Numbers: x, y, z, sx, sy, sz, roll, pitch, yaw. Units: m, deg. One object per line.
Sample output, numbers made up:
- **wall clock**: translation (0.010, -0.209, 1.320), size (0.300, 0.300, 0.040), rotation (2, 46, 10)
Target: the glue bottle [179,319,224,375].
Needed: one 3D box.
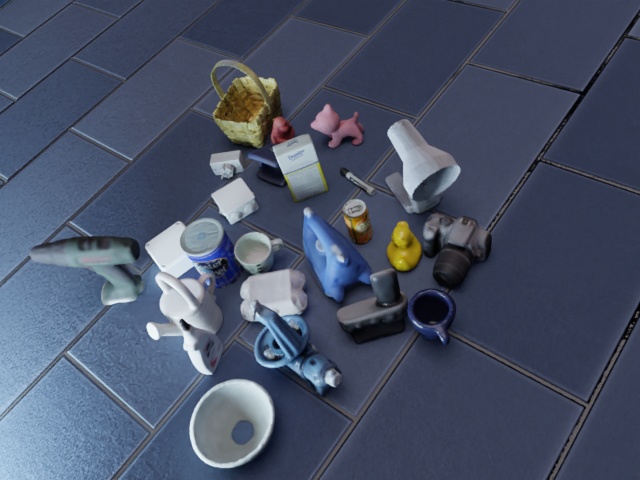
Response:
- **glue bottle**: translation (-0.248, 0.207, 1.164), size (0.037, 0.173, 0.078), rotation (2, 55, 17)

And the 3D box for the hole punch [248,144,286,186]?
- **hole punch**: translation (-0.118, -0.211, 1.488), size (0.108, 0.091, 0.101), rotation (22, 63, 28)

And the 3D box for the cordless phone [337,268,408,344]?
- **cordless phone**: translation (0.098, 0.116, 1.129), size (0.147, 0.185, 0.094), rotation (-20, 52, 1)

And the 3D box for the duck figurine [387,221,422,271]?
- **duck figurine**: translation (0.181, 0.008, 1.250), size (0.077, 0.086, 0.104), rotation (-3, 54, 14)

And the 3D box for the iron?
- **iron**: translation (0.012, 0.005, 1.262), size (0.119, 0.142, 0.257), rotation (-30, 53, -7)

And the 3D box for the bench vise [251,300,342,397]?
- **bench vise**: translation (-0.045, 0.193, 1.089), size (0.206, 0.220, 0.121), rotation (11, 58, 22)

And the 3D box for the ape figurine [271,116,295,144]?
- **ape figurine**: translation (-0.100, -0.292, 1.542), size (0.076, 0.092, 0.078), rotation (17, 61, 25)

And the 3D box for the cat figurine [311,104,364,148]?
- **cat figurine**: translation (0.045, -0.304, 1.495), size (0.127, 0.118, 0.067), rotation (-7, 53, 10)

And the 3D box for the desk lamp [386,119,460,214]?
- **desk lamp**: translation (0.216, -0.153, 1.277), size (0.118, 0.214, 0.202), rotation (-27, 52, -5)

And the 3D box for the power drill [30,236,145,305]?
- **power drill**: translation (-0.508, 0.064, 1.316), size (0.229, 0.209, 0.075), rotation (-11, 52, 7)

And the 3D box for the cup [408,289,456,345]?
- **cup**: translation (0.226, 0.165, 1.116), size (0.091, 0.095, 0.117), rotation (-21, 52, -1)

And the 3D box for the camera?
- **camera**: translation (0.274, 0.020, 1.206), size (0.142, 0.101, 0.137), rotation (18, 61, 26)

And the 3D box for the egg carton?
- **egg carton**: translation (-0.101, 0.123, 1.251), size (0.150, 0.069, 0.107), rotation (-12, 52, 6)

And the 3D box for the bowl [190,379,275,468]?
- **bowl**: translation (-0.157, 0.356, 1.092), size (0.167, 0.075, 0.167), rotation (-7, 53, 10)

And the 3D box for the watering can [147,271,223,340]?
- **watering can**: translation (-0.289, 0.137, 1.212), size (0.100, 0.194, 0.173), rotation (5, 56, 18)
